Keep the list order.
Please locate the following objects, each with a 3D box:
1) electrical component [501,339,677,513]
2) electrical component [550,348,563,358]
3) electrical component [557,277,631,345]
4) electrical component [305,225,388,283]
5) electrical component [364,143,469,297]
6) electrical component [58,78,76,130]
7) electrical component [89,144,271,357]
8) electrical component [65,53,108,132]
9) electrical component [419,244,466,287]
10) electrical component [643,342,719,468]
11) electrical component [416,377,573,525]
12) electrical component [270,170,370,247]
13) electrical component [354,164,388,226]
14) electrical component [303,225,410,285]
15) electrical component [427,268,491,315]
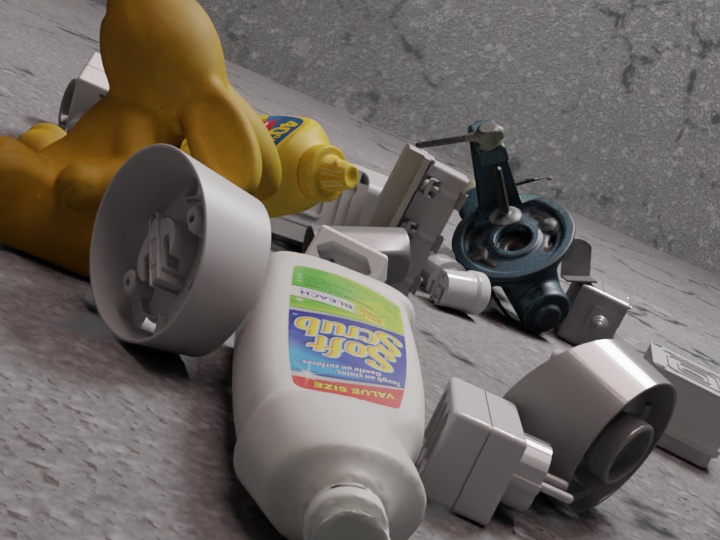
[{"bbox_3d":[0.126,0.085,0.601,0.064,0.099,0.099,40,18,35],"label":"electrical component"},{"bbox_3d":[0.184,0.083,0.871,0.062,0.048,0.048,22,9,27],"label":"electrical component"},{"bbox_3d":[0.237,0.046,1.107,0.061,0.061,0.096,26,11,8],"label":"electrical component"},{"bbox_3d":[-0.018,0.021,0.683,0.047,0.065,0.076,27,-18,9],"label":"electrical component"},{"bbox_3d":[0.040,-0.038,0.917,0.063,0.121,0.078,27,11,-4],"label":"electrical component"},{"bbox_3d":[-0.243,-0.143,0.975,0.047,0.055,0.055,14,15,-31],"label":"electrical component"},{"bbox_3d":[-0.093,-0.007,0.547,0.064,0.099,0.099,25,9,-35],"label":"electrical component"},{"bbox_3d":[-0.219,-0.120,0.889,0.047,0.083,0.075,23,49,-8],"label":"electrical component"},{"bbox_3d":[0.069,-0.006,1.034,0.043,0.043,0.081,15,15,-41],"label":"electrical component"},{"bbox_3d":[0.259,0.108,0.875,0.078,0.057,0.113,27,11,10],"label":"electrical component"},{"bbox_3d":[0.072,0.098,0.545,0.077,0.047,0.065,24,10,-1],"label":"electrical component"},{"bbox_3d":[-0.058,-0.064,0.922,0.113,0.078,0.057,18,-2,-32],"label":"electrical component"},{"bbox_3d":[0.009,-0.050,1.022,0.057,0.078,0.113,20,12,-9],"label":"electrical component"},{"bbox_3d":[0.000,0.000,0.837,0.077,0.043,0.079,1,45,-16],"label":"electrical component"},{"bbox_3d":[0.089,0.018,0.979,0.046,0.040,0.040,11,17,-31],"label":"electrical component"}]
